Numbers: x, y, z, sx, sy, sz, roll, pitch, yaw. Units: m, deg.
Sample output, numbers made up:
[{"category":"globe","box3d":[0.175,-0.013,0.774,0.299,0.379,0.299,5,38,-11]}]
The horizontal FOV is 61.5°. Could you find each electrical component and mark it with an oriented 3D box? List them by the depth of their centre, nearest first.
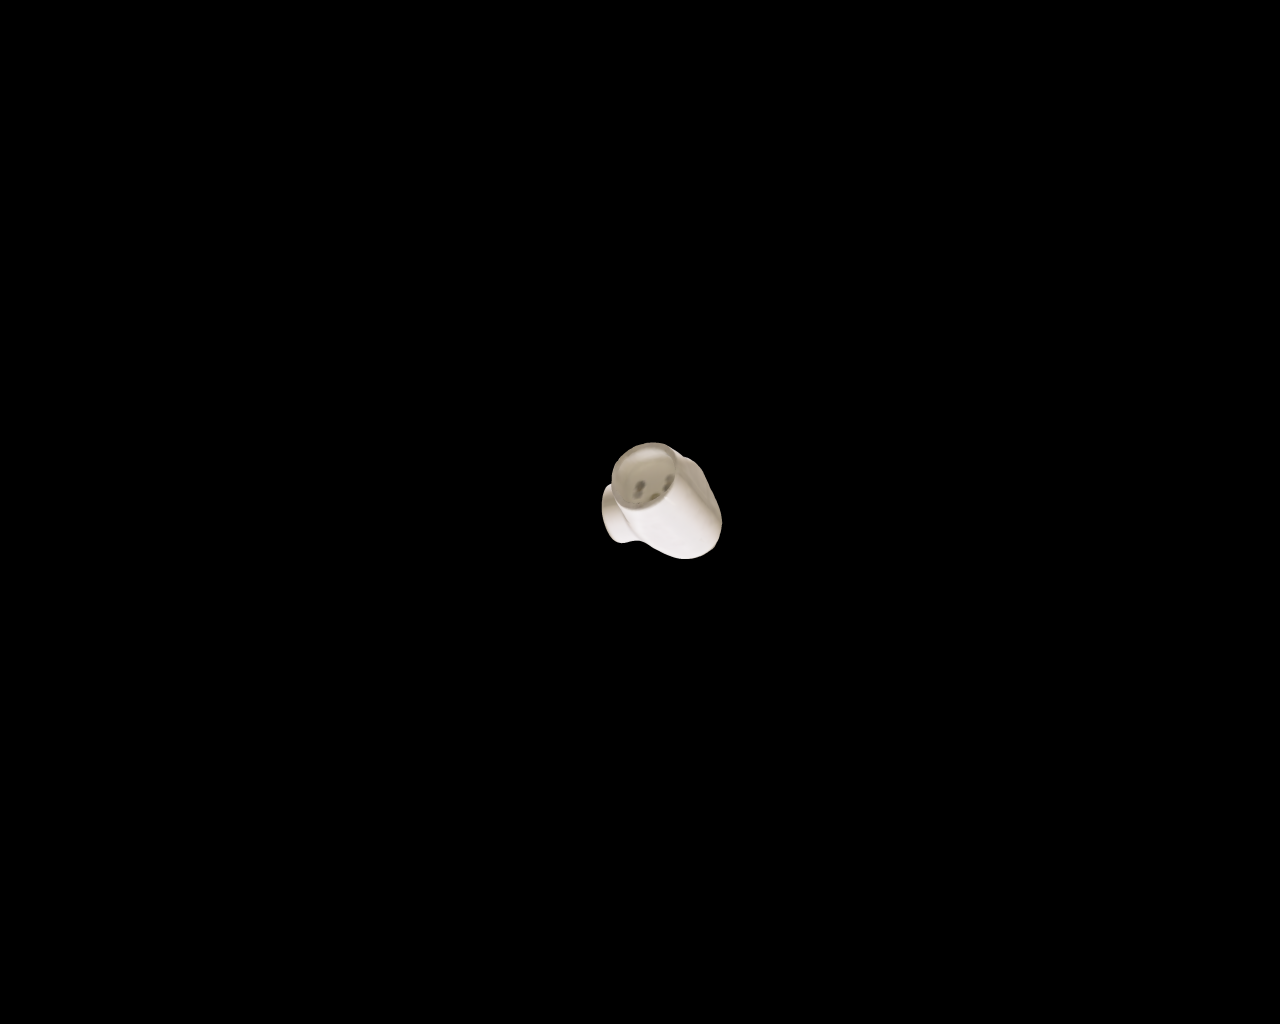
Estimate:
[{"category":"electrical component","box3d":[0.001,-0.003,0.650,0.079,0.044,0.077,-11,-29,21]}]
